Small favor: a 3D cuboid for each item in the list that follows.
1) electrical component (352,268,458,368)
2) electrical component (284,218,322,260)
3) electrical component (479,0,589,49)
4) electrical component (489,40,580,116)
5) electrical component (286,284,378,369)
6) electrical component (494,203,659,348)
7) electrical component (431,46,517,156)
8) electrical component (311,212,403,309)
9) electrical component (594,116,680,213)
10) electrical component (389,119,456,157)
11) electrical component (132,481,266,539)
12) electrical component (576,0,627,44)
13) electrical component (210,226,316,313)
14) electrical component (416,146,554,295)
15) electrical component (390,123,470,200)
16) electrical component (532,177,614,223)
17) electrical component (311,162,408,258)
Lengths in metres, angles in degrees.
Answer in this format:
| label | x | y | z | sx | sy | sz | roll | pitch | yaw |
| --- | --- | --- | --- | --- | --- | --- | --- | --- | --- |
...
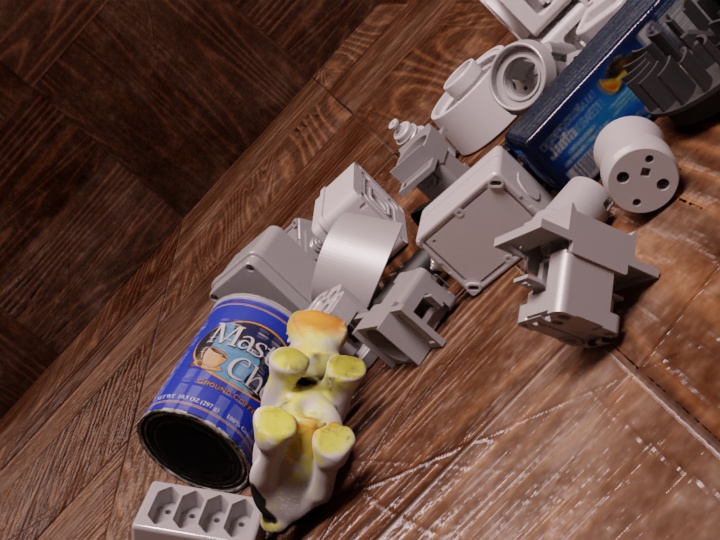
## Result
| label | x | y | z | sx | sy | sz | roll | pitch | yaw |
| --- | --- | --- | --- | --- | --- | --- | --- | --- | --- |
| electrical component | 0.035 | 0.034 | 0.791 | 0.063 | 0.042 | 0.081 | -53 | 15 | -21 |
| electrical component | -0.053 | -0.007 | 1.098 | 0.096 | 0.061 | 0.061 | -38 | 47 | 49 |
| electrical component | 0.166 | -0.242 | 1.005 | 0.060 | 0.105 | 0.186 | -45 | 14 | 13 |
| electrical component | 0.137 | -0.148 | 0.834 | 0.078 | 0.058 | 0.057 | -16 | -7 | 41 |
| electrical component | -0.016 | 0.053 | 0.862 | 0.078 | 0.057 | 0.058 | -27 | 25 | 55 |
| electrical component | 0.115 | 0.005 | 0.578 | 0.042 | 0.081 | 0.063 | -25 | 49 | 59 |
| electrical component | 0.117 | -0.173 | 1.059 | 0.108 | 0.060 | 0.108 | -44 | 14 | 14 |
| electrical component | 0.000 | 0.000 | 0.924 | 0.099 | 0.064 | 0.099 | 18 | -90 | -75 |
| electrical component | 0.167 | -0.064 | 0.651 | 0.045 | 0.045 | 0.055 | -43 | 16 | 22 |
| electrical component | 0.061 | -0.125 | 1.078 | 0.040 | 0.078 | 0.040 | -38 | 32 | 30 |
| electrical component | -0.111 | 0.196 | 0.749 | 0.047 | 0.083 | 0.075 | -73 | -10 | -59 |
| electrical component | 0.215 | -0.197 | 0.835 | 0.054 | 0.059 | 0.095 | -33 | 20 | 46 |
| electrical component | -0.071 | 0.027 | 0.982 | 0.078 | 0.113 | 0.057 | -36 | 15 | 40 |
| electrical component | 0.086 | -0.034 | 0.777 | 0.096 | 0.062 | 0.061 | -41 | 16 | 27 |
| electrical component | 0.068 | -0.091 | 0.984 | 0.042 | 0.064 | 0.081 | -40 | 16 | 33 |
| electrical component | 0.134 | -0.031 | 0.678 | 0.046 | 0.040 | 0.040 | -48 | 13 | -22 |
| electrical component | -0.001 | -0.048 | 1.046 | 0.057 | 0.078 | 0.113 | -42 | 15 | 14 |
